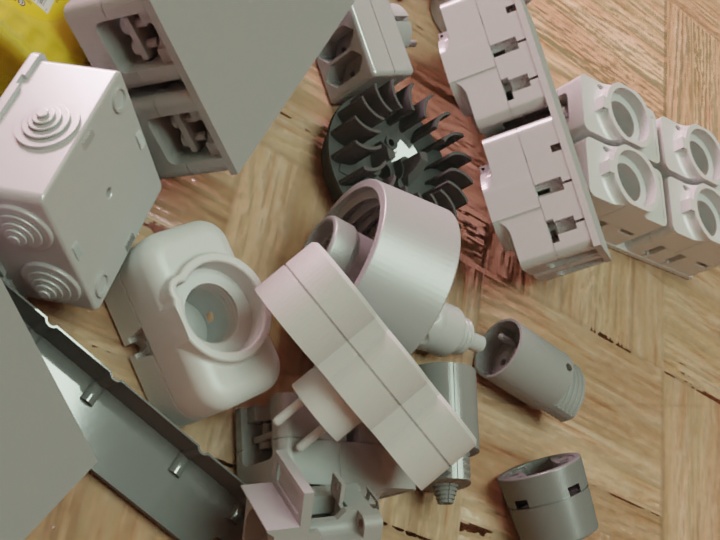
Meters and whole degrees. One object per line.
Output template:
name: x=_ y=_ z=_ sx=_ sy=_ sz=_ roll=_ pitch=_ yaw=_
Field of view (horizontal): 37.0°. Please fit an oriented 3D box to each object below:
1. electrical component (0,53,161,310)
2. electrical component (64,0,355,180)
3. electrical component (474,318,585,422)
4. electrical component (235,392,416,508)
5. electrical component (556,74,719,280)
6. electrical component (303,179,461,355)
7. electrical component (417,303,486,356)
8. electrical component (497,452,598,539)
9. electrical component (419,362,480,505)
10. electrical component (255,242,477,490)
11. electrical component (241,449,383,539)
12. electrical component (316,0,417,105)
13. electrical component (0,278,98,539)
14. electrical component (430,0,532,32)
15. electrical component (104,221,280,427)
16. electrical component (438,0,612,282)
electrical component: x=-0.139 y=-0.040 z=0.511 sx=0.099 sy=0.048 sz=0.099 roll=81 pitch=23 yaw=-52
electrical component: x=-0.078 y=-0.147 z=0.597 sx=0.105 sy=0.060 sz=0.186 roll=65 pitch=34 yaw=-33
electrical component: x=0.121 y=0.070 z=0.723 sx=0.081 sy=0.043 sz=0.043 roll=32 pitch=54 yaw=-27
electrical component: x=-0.018 y=0.103 z=0.585 sx=0.089 sy=0.050 sz=0.055 roll=12 pitch=65 yaw=-37
electrical component: x=0.226 y=-0.072 z=0.861 sx=0.186 sy=0.060 sz=0.105 roll=18 pitch=62 yaw=-35
electrical component: x=0.000 y=0.000 z=0.609 sx=0.060 sy=0.108 sz=0.108 roll=27 pitch=56 yaw=-23
electrical component: x=0.055 y=0.039 z=0.686 sx=0.061 sy=0.035 sz=0.035 roll=22 pitch=59 yaw=-34
electrical component: x=0.121 y=0.147 z=0.684 sx=0.055 sy=0.055 sz=0.047 roll=-15 pitch=86 yaw=-43
electrical component: x=0.050 y=0.100 z=0.650 sx=0.043 sy=0.043 sz=0.081 roll=17 pitch=62 yaw=-35
electrical component: x=-0.009 y=0.060 z=0.539 sx=0.074 sy=0.052 sz=0.138 roll=-39 pitch=110 yaw=-3
electrical component: x=-0.024 y=0.132 z=0.525 sx=0.064 sy=0.042 sz=0.081 roll=0 pitch=110 yaw=-23
electrical component: x=0.009 y=-0.160 z=0.720 sx=0.076 sy=0.047 sz=0.083 roll=-12 pitch=81 yaw=-43
electrical component: x=-0.192 y=0.037 z=0.414 sx=0.105 sy=0.060 sz=0.186 roll=-49 pitch=134 yaw=-41
electrical component: x=0.085 y=-0.220 z=0.790 sx=0.043 sy=0.077 sz=0.079 roll=-24 pitch=89 yaw=-43
electrical component: x=-0.085 y=0.027 z=0.554 sx=0.054 sy=0.059 sz=0.095 roll=-22 pitch=87 yaw=-44
electrical component: x=0.111 y=-0.090 z=0.737 sx=0.105 sy=0.060 sz=0.186 roll=17 pitch=55 yaw=-72
